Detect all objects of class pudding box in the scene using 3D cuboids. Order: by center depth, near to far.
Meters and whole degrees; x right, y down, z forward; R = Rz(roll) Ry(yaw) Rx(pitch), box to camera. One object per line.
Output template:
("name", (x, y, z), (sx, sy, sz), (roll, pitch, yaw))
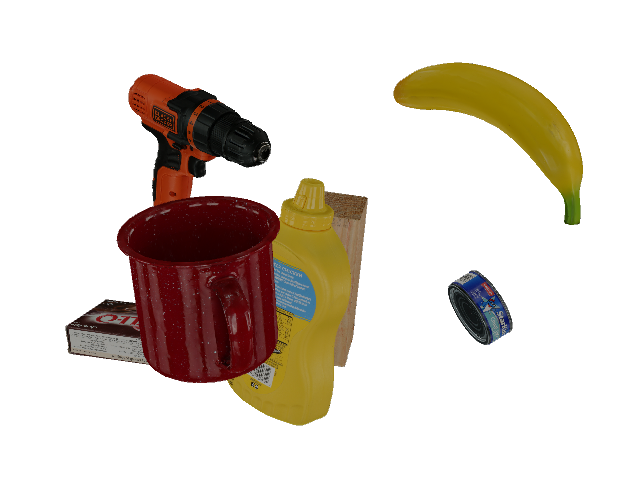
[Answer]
("pudding box", (-0.217, 0.103, 1.209), (0.114, 0.039, 0.090), (3, 17, 19))

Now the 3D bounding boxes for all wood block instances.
("wood block", (0.004, 0.048, 1.391), (0.090, 0.206, 0.090), (8, 23, 6))

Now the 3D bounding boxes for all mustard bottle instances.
("mustard bottle", (-0.022, 0.043, 0.847), (0.096, 0.192, 0.058), (27, 27, 38))

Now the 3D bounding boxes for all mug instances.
("mug", (-0.062, 0.034, 0.613), (0.093, 0.081, 0.117), (-14, 28, -21))

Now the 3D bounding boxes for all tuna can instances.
("tuna can", (0.187, 0.080, 1.261), (0.033, 0.086, 0.086), (-30, 7, -12))

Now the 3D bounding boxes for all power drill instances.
("power drill", (-0.125, -0.062, 1.095), (0.185, 0.188, 0.057), (30, 38, 34))

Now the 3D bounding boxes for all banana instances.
("banana", (0.125, -0.090, 0.779), (0.037, 0.070, 0.198), (4, 30, -44))
